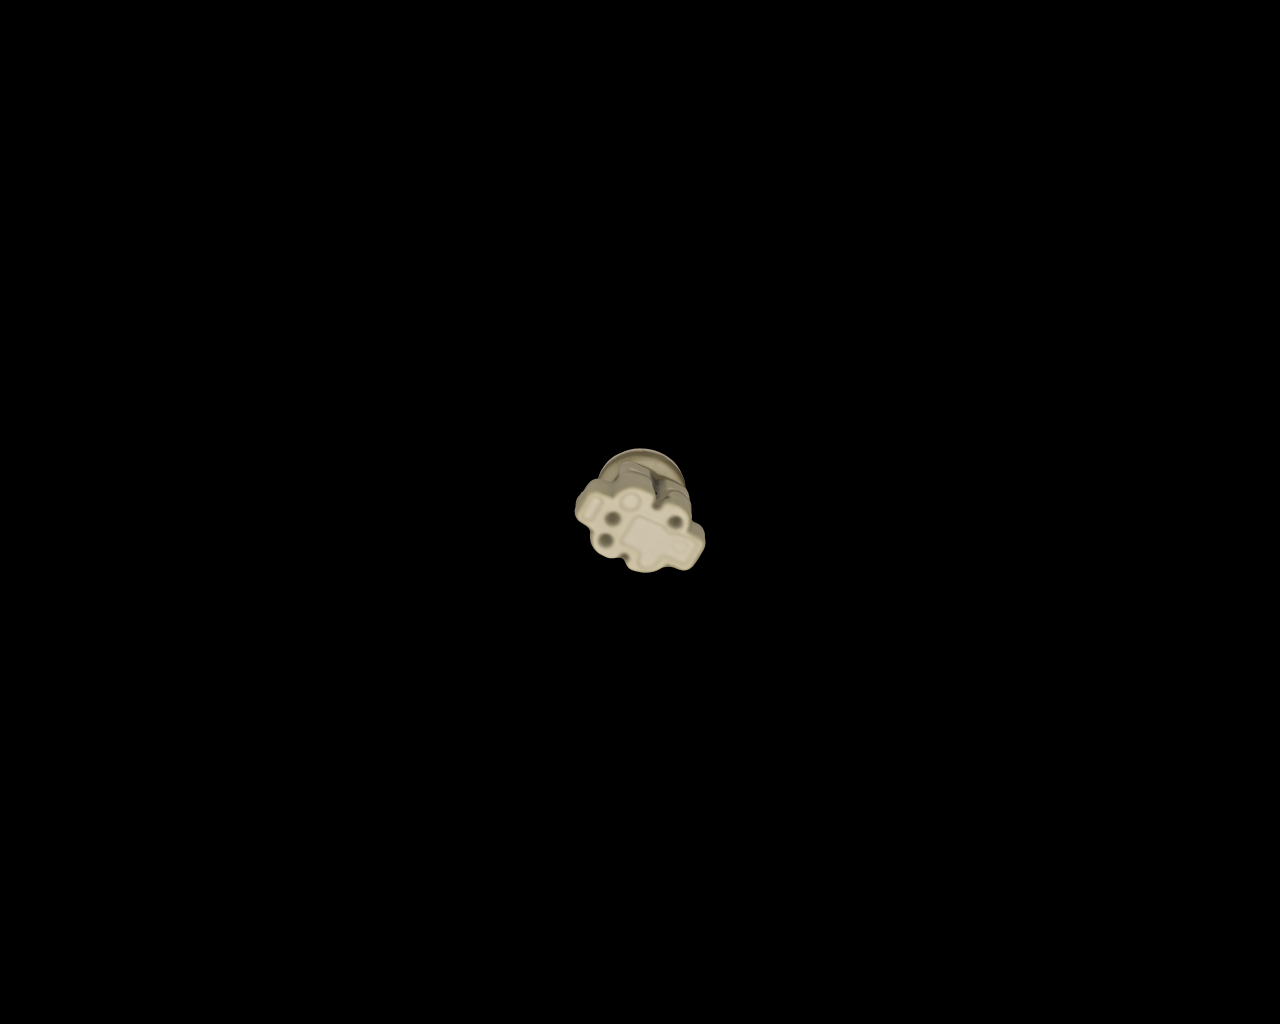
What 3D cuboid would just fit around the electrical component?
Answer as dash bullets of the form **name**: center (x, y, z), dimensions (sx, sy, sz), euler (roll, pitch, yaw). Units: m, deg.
- **electrical component**: center (0.001, -0.003, 0.650), dimensions (0.078, 0.058, 0.057), euler (25, 27, -14)
